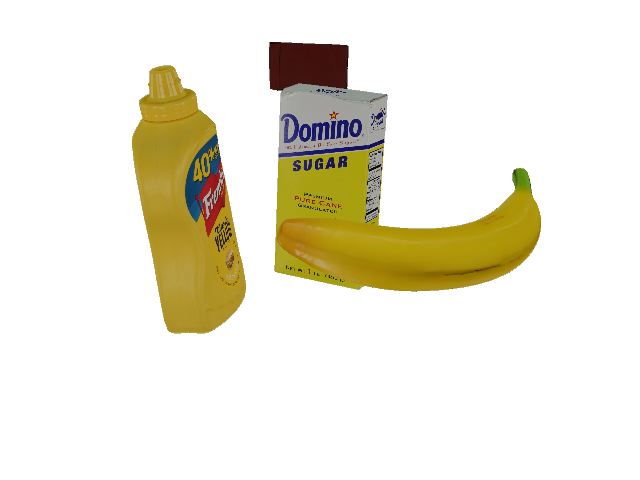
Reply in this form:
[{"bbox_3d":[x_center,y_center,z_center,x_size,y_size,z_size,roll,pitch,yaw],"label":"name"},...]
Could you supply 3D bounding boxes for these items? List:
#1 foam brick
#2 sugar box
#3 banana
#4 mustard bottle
[{"bbox_3d":[-0.013,-0.186,1.147,0.078,0.051,0.053,0,11,-13],"label":"foam brick"},{"bbox_3d":[0.008,-0.050,0.979,0.093,0.176,0.048,10,22,25],"label":"sugar box"},{"bbox_3d":[0.069,0.001,0.646,0.197,0.037,0.070,-12,45,-33],"label":"banana"},{"bbox_3d":[-0.100,-0.034,0.788,0.058,0.191,0.096,-1,25,17],"label":"mustard bottle"}]
